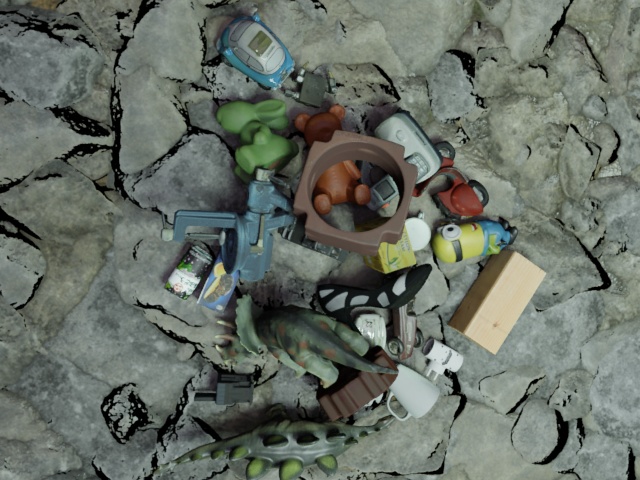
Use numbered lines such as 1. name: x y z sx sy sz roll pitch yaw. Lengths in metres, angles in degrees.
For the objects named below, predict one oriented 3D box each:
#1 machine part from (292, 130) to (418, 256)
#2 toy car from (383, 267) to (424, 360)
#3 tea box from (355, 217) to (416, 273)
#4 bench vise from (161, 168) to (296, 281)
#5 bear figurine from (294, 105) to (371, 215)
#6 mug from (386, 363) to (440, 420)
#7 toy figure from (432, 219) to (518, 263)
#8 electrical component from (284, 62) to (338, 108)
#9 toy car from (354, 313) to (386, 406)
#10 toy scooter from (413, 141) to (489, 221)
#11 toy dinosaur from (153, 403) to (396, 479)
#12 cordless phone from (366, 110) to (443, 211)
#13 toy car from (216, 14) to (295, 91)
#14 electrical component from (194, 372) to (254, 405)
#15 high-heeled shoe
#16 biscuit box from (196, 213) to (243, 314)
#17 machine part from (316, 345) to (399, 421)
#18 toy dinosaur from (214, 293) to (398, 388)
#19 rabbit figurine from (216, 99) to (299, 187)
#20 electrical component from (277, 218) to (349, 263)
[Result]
1. machine part: 0.064 -0.084 0.973 0.202 0.087 0.201 14 76 8
2. toy car: 0.183 0.155 1.146 0.089 0.053 0.202 -6 92 -46
3. tea box: 0.129 0.006 1.089 0.068 0.170 0.098 -18 96 -7
4. bench vise: -0.167 -0.029 0.991 0.240 0.129 0.223 2 118 -25
5. bear figurine: 0.023 -0.165 1.079 0.120 0.132 0.195 -12 109 -6
6. mug: 0.184 0.326 1.161 0.107 0.081 0.109 44 88 2
7. toy figure: 0.333 0.001 1.165 0.180 0.082 0.089 -4 91 -11
8. electrical component: -0.016 -0.317 1.109 0.102 0.045 0.078 18 90 -23
9. toy car: 0.101 0.256 1.152 0.073 0.056 0.201 2 92 -9
10. toy scooter: 0.266 -0.108 1.153 0.135 0.075 0.184 -38 94 -5
11. toy dinosaur: -0.076 0.399 1.061 0.472 0.198 0.105 -9 89 -4
12. cordless phone: 0.141 -0.159 1.098 0.184 0.089 0.146 -38 96 11
13. toy car: -0.127 -0.377 1.070 0.161 0.103 0.109 41 87 -6
14. electrical component: -0.196 0.304 1.103 0.119 0.075 0.047 5 92 -6
15. high-heeled shoe: 0.103 0.087 1.089 0.248 0.086 0.145 -44 67 22
16. biscuit box: -0.184 0.045 1.098 0.059 0.063 0.202 24 89 -10
17. machine part: 0.070 0.273 1.043 0.179 0.179 0.056 -36 90 -5
18. toy dinosaur: -0.048 0.178 1.010 0.192 0.405 0.131 38 59 -27
19. rabbit figurine: -0.131 -0.218 1.072 0.159 0.121 0.170 -36 82 -9
20. electrical component: -0.002 -0.003 1.086 0.134 0.115 0.058 24 89 -48
